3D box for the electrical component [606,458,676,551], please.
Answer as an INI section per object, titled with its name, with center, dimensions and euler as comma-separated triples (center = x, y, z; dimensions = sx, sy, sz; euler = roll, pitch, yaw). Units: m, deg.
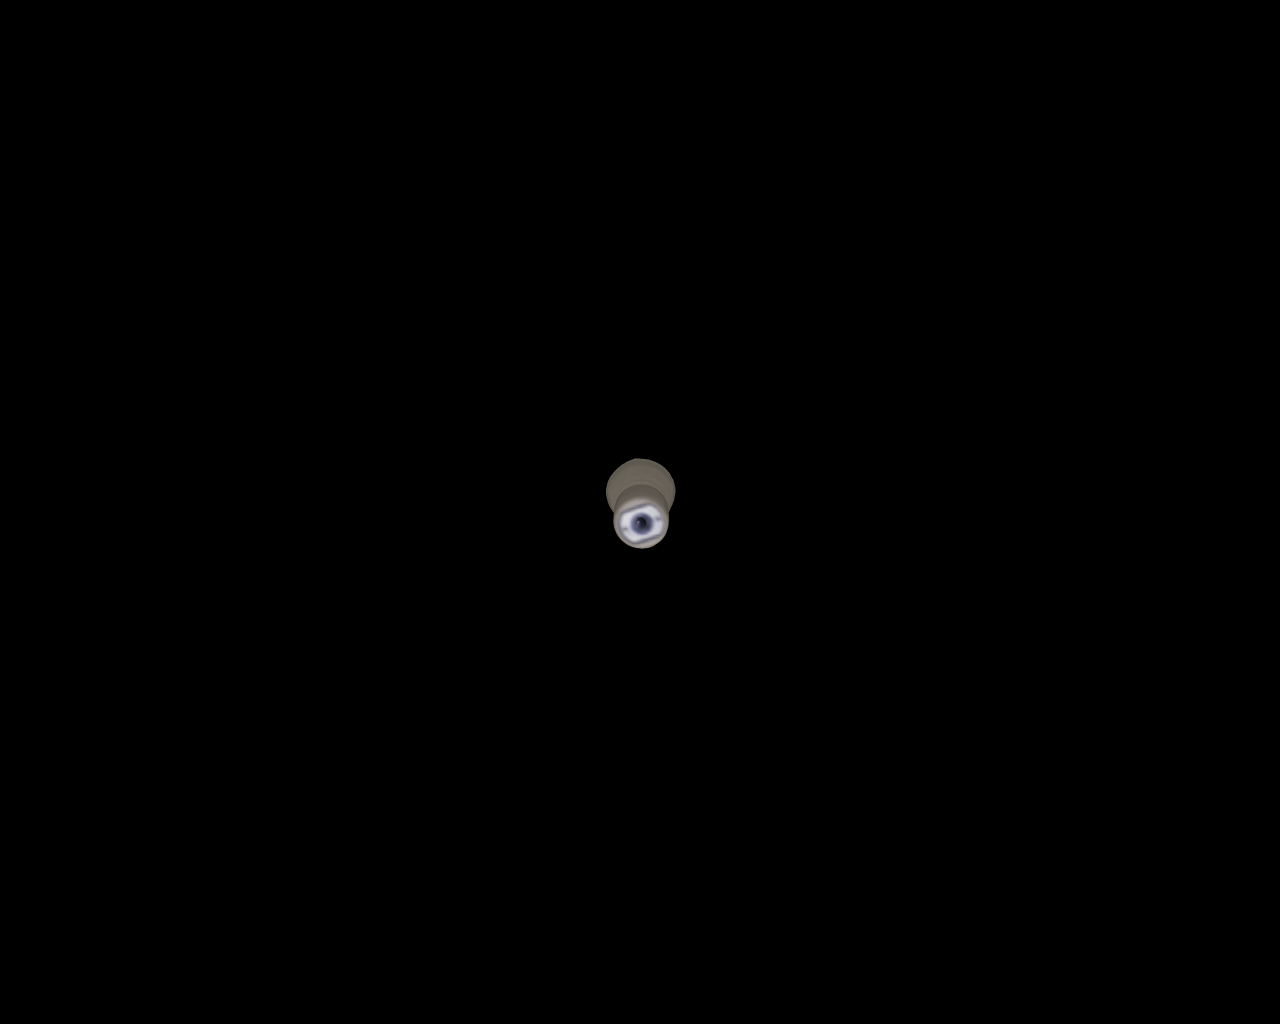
[electrical component]
center = 0.001, -0.003, 0.650
dimensions = 0.044, 0.044, 0.065
euler = 0, 19, 0
